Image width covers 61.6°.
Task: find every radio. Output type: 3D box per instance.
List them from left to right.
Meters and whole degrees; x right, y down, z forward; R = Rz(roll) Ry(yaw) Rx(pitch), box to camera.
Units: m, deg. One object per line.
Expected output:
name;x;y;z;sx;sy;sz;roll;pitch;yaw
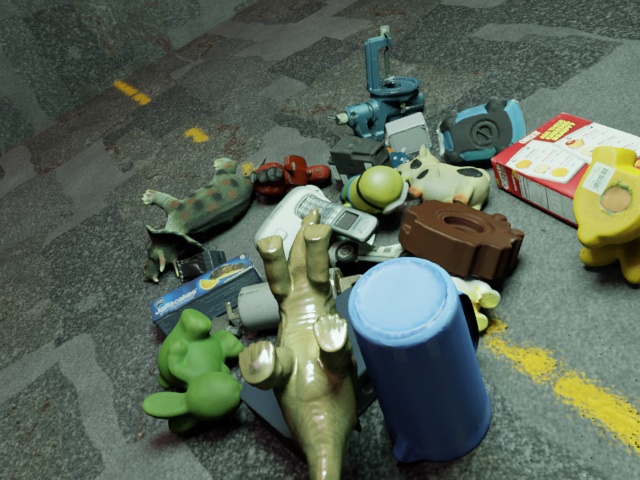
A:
radio;0.015;0.180;0.742;0.229;0.073;0.131;-42;40;-18

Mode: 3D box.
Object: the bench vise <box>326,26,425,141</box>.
bench vise;0.128;-0.342;1.191;0.224;0.240;0.129;-12;32;-7

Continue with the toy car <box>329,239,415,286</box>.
toy car;0.104;0.040;0.856;0.202;0.073;0.056;4;47;34

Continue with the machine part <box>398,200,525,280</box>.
machine part;0.208;-0.007;0.795;0.179;0.056;0.179;9;24;-4

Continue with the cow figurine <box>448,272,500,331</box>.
cow figurine;0.153;0.070;0.749;0.167;0.068;0.098;10;20;-6

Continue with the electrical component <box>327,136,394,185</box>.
electrical component;0.080;-0.144;1.063;0.134;0.114;0.058;16;51;40

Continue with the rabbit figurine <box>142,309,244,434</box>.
rabbit figurine;-0.182;0.204;0.787;0.159;0.121;0.170;-42;36;-10

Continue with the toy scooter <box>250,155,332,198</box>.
toy scooter;-0.075;-0.135;1.132;0.184;0.135;0.075;-7;84;19

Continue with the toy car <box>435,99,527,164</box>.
toy car;0.307;-0.195;1.007;0.162;0.109;0.103;-12;0;29

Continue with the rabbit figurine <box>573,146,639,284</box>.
rabbit figurine;0.419;-0.026;0.703;0.122;0.173;0.162;28;106;49

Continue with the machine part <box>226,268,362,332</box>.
machine part;-0.043;0.098;0.872;0.243;0.079;0.079;-14;38;16

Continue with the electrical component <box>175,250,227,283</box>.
electrical component;-0.206;0.046;1.027;0.119;0.047;0.075;-19;-7;16

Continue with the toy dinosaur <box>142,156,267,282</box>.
toy dinosaur;-0.235;-0.073;1.172;0.405;0.131;0.192;-36;49;-21

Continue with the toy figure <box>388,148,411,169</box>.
toy figure;0.124;-0.166;1.112;0.155;0.064;0.058;18;17;37

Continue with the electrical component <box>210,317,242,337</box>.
electrical component;-0.179;0.163;0.918;0.094;0.021;0.063;4;45;33

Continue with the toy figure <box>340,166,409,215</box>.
toy figure;0.087;-0.084;0.969;0.180;0.089;0.082;3;80;67

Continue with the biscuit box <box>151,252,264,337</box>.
biscuit box;-0.203;0.102;0.973;0.203;0.062;0.059;-29;35;-4

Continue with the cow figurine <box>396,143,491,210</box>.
cow figurine;0.213;-0.106;0.964;0.195;0.085;0.127;18;60;46

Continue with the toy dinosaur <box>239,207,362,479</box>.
toy dinosaur;-0.004;0.148;0.578;0.105;0.198;0.472;-9;47;10

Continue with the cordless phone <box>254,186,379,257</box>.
cordless phone;-0.002;-0.002;0.866;0.184;0.088;0.146;19;63;43
